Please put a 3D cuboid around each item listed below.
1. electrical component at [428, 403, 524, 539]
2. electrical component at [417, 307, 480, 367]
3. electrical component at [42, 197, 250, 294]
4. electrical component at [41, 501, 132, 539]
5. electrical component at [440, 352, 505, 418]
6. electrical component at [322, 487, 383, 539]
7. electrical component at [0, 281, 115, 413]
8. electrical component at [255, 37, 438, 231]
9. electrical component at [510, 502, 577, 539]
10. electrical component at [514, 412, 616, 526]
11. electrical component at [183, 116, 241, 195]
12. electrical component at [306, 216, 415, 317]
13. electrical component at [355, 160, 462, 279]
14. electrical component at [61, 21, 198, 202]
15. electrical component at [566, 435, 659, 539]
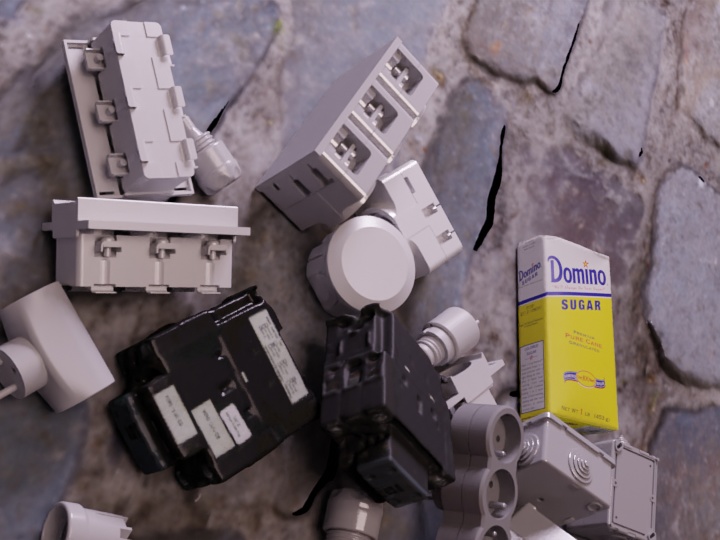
[{"bbox_3d":[0.082,0.175,0.860,0.052,0.074,0.138,20,73,-45],"label":"electrical component"},{"bbox_3d":[0.068,0.062,0.918,0.078,0.040,0.040,-32,95,-40],"label":"electrical component"},{"bbox_3d":[-0.150,-0.016,0.756,0.121,0.079,0.063,1,90,-38],"label":"electrical component"},{"bbox_3d":[-0.176,0.172,0.693,0.046,0.040,0.040,20,63,-37],"label":"electrical component"},{"bbox_3d":[0.091,0.111,0.918,0.081,0.042,0.063,-32,99,-39],"label":"electrical component"},{"bbox_3d":[-0.008,0.198,0.811,0.043,0.043,0.062,27,61,-28],"label":"electrical component"},{"bbox_3d":[-0.212,0.058,0.700,0.079,0.044,0.077,-32,95,-40],"label":"electrical component"},{"bbox_3d":[-0.006,-0.109,0.886,0.062,0.089,0.150,45,53,-17],"label":"electrical component"},{"bbox_3d":[0.151,0.249,0.871,0.061,0.096,0.061,-35,139,-28],"label":"electrical component"},{"bbox_3d":[0.154,0.175,0.909,0.100,0.100,0.048,36,43,-23],"label":"electrical component"},{"bbox_3d":[-0.120,-0.090,0.829,0.035,0.035,0.061,-38,97,-39],"label":"electrical component"},{"bbox_3d":[0.000,0.000,0.874,0.080,0.051,0.080,7,74,-28],"label":"electrical component"},{"bbox_3d":[0.036,-0.038,0.920,0.056,0.050,0.089,-33,96,-40],"label":"electrical component"},{"bbox_3d":[-0.163,-0.115,0.785,0.079,0.063,0.121,-7,79,-39],"label":"electrical component"},{"bbox_3d":[0.228,0.198,0.981,0.062,0.061,0.096,25,61,-29],"label":"electrical component"}]
